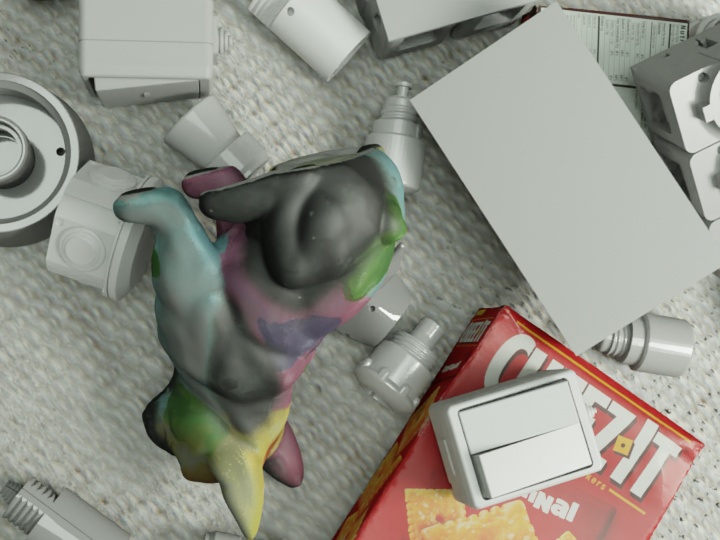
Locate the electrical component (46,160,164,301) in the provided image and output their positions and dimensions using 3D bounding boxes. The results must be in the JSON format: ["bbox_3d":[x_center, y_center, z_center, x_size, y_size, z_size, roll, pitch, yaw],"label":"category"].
[{"bbox_3d":[-0.155,-0.025,0.664,0.051,0.080,0.080,19,84,-1],"label":"electrical component"}]

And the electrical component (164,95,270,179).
[{"bbox_3d":[-0.092,-0.078,0.693,0.045,0.045,0.055,-44,94,-8],"label":"electrical component"}]

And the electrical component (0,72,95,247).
[{"bbox_3d":[-0.222,-0.070,0.666,0.108,0.060,0.108,1,86,-8],"label":"electrical component"}]

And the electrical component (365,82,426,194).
[{"bbox_3d":[0.024,-0.085,0.712,0.040,0.040,0.078,9,85,-7],"label":"electrical component"}]

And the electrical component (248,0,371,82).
[{"bbox_3d":[-0.037,-0.167,0.707,0.081,0.043,0.043,42,82,-4],"label":"electrical component"}]

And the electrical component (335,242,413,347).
[{"bbox_3d":[0.000,0.000,0.688,0.077,0.079,0.043,38,42,-4],"label":"electrical component"}]

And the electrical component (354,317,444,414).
[{"bbox_3d":[0.030,0.059,0.702,0.048,0.048,0.062,40,75,-4],"label":"electrical component"}]

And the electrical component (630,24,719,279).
[{"bbox_3d":[0.248,-0.077,0.698,0.089,0.061,0.150,-26,116,-3],"label":"electrical component"}]

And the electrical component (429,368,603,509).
[{"bbox_3d":[0.097,0.096,0.629,0.096,0.061,0.061,-16,86,-9],"label":"electrical component"}]

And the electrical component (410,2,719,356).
[{"bbox_3d":[0.129,-0.055,0.676,0.105,0.060,0.186,-33,87,8],"label":"electrical component"}]

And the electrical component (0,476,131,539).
[{"bbox_3d":[-0.188,0.158,0.665,0.081,0.043,0.043,38,82,-4],"label":"electrical component"}]

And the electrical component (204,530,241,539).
[{"bbox_3d":[-0.075,0.191,0.678,0.055,0.045,0.045,14,85,-6],"label":"electrical component"}]

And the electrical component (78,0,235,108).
[{"bbox_3d":[-0.128,-0.137,0.683,0.096,0.062,0.061,0,86,-8],"label":"electrical component"}]

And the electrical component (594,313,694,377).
[{"bbox_3d":[0.188,0.048,0.726,0.078,0.040,0.040,10,85,-7],"label":"electrical component"}]

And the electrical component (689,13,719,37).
[{"bbox_3d":[0.250,-0.155,0.737,0.048,0.062,0.048,1,86,-8],"label":"electrical component"}]

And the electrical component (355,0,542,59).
[{"bbox_3d":[0.036,-0.246,0.714,0.105,0.060,0.186,-17,89,-9],"label":"electrical component"}]
